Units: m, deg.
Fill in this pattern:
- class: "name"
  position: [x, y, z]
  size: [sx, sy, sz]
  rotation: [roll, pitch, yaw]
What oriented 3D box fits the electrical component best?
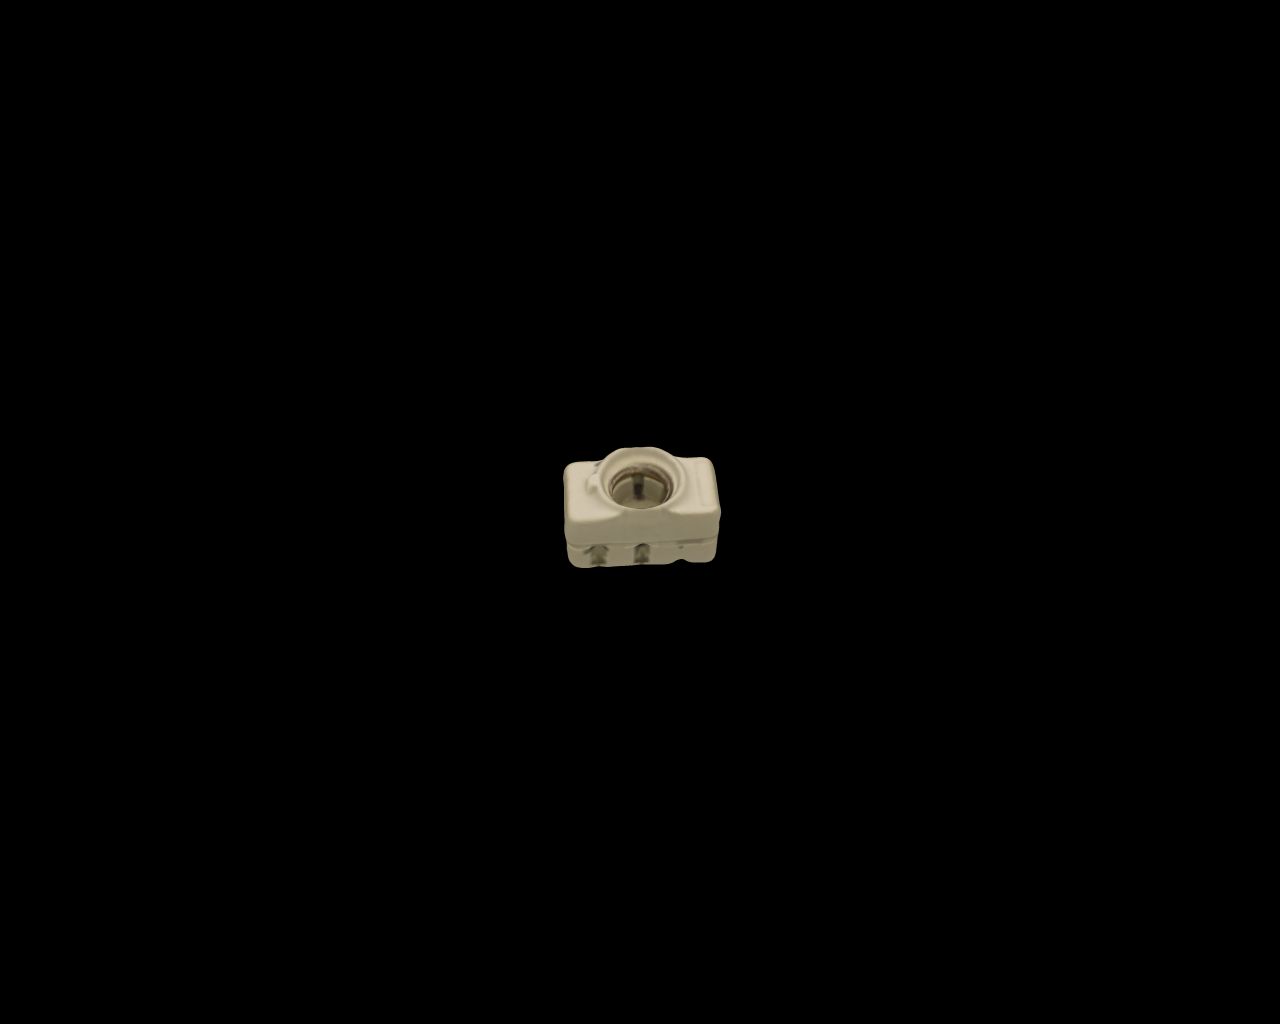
- class: "electrical component"
  position: [0.001, -0.003, 0.650]
  size: [0.089, 0.050, 0.055]
  rotation: [-2, -40, -2]
